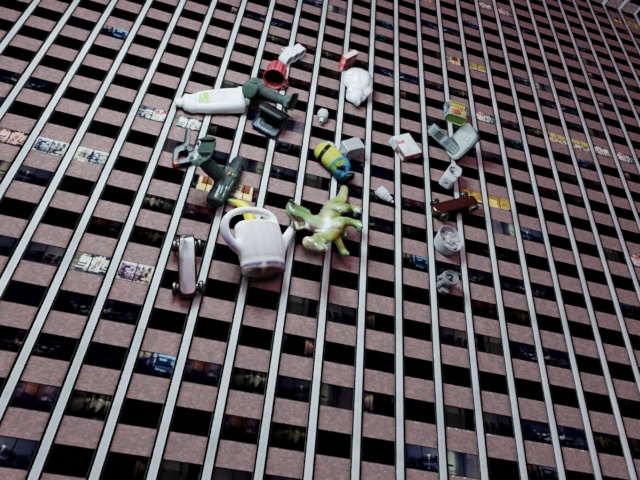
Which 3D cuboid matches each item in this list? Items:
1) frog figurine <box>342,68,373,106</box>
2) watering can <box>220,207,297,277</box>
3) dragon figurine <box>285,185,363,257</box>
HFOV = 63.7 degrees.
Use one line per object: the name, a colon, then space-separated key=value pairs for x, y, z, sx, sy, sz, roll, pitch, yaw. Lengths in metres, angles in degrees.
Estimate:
frog figurine: x=0.153 y=-0.642 z=2.152 sx=0.136 sy=0.120 sz=0.163 roll=36 pitch=39 yaw=-17
watering can: x=-0.151 y=0.007 z=1.593 sx=0.347 sy=0.102 sz=0.227 roll=5 pitch=67 yaw=-42
dragon figurine: x=0.005 y=-0.085 z=1.692 sx=0.242 sy=0.120 sz=0.420 roll=19 pitch=35 yaw=-20
